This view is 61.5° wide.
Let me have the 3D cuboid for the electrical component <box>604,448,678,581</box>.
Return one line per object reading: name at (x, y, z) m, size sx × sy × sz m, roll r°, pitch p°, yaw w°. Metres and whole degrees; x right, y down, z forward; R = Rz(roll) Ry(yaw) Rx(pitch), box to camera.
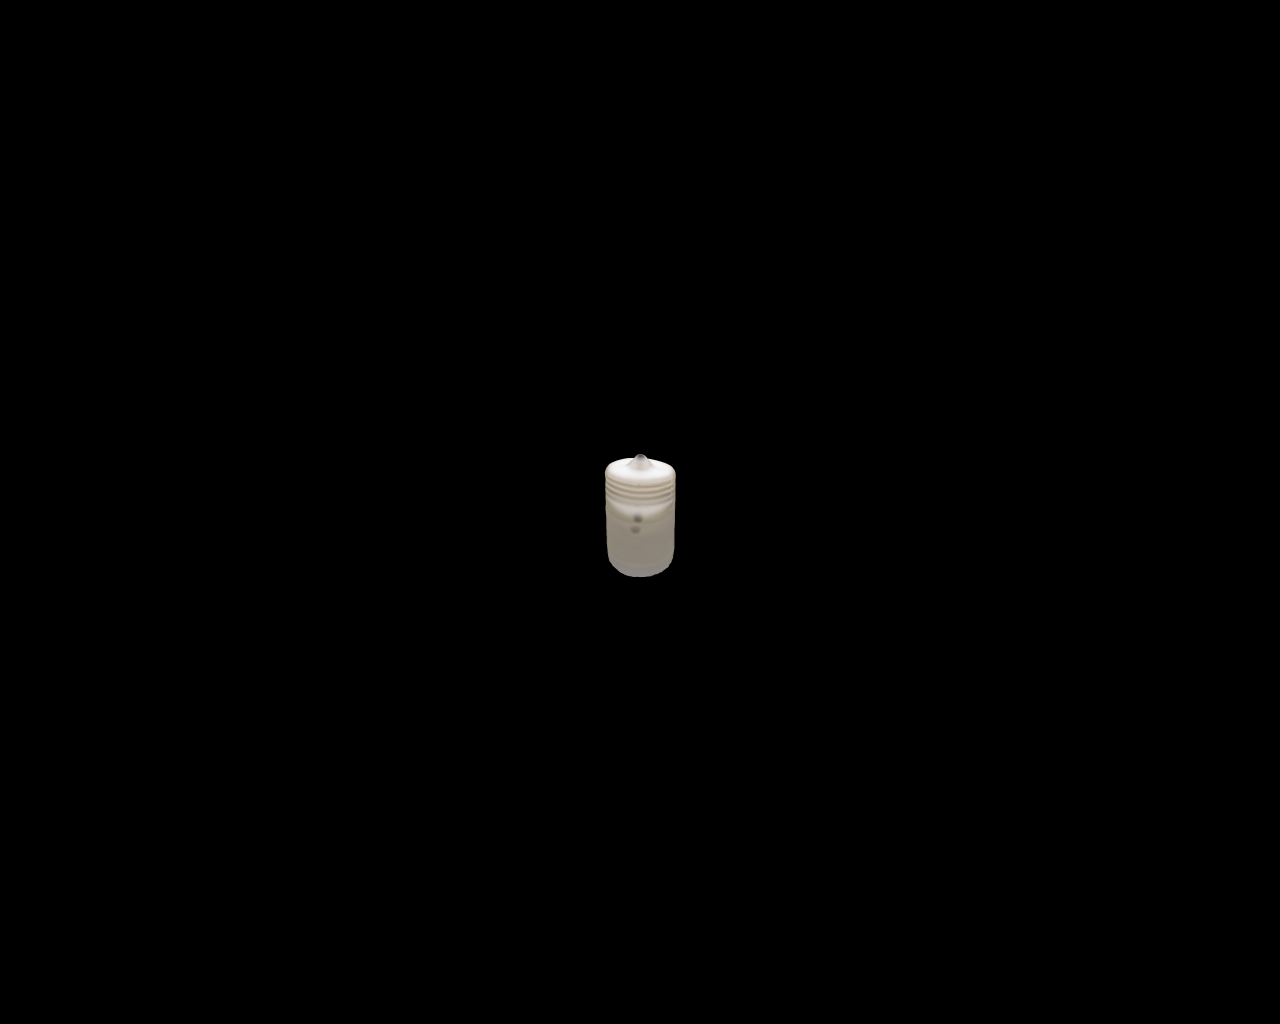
electrical component at (0.001, -0.003, 0.650) m, size 0.043 × 0.080 × 0.043 m, roll 0°, pitch 37°, yaw 0°
